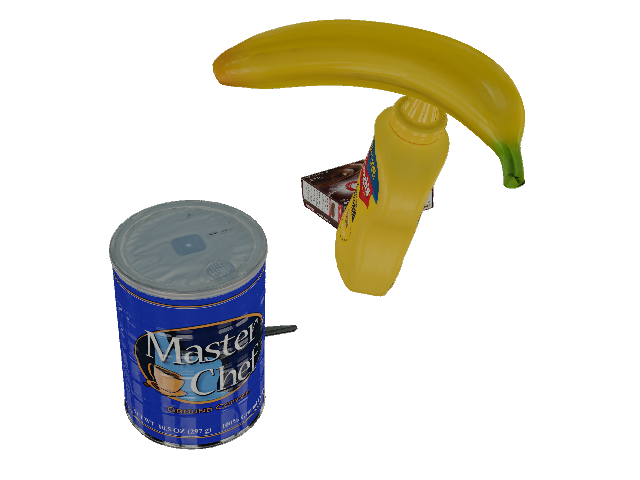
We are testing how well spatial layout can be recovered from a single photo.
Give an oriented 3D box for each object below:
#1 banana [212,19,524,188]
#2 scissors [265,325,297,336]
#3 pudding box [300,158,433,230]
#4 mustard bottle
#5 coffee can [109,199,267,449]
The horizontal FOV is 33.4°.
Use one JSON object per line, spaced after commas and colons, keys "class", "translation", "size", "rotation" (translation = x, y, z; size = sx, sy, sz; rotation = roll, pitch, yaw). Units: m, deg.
{"class": "banana", "translation": [0.034, -0.092, 0.595], "size": [0.198, 0.069, 0.037], "rotation": [21, -30, 24]}
{"class": "scissors", "translation": [-0.111, 0.118, 1.181], "size": [0.201, 0.016, 0.096], "rotation": [3, 26, -18]}
{"class": "pudding box", "translation": [0.049, -0.050, 1.124], "size": [0.113, 0.039, 0.090], "rotation": [-20, 31, -24]}
{"class": "mustard bottle", "translation": [0.058, -0.047, 0.831], "size": [0.058, 0.096, 0.192], "rotation": [11, -39, -6]}
{"class": "coffee can", "translation": [-0.088, 0.058, 0.735], "size": [0.103, 0.140, 0.103], "rotation": [2, 36, -1]}
